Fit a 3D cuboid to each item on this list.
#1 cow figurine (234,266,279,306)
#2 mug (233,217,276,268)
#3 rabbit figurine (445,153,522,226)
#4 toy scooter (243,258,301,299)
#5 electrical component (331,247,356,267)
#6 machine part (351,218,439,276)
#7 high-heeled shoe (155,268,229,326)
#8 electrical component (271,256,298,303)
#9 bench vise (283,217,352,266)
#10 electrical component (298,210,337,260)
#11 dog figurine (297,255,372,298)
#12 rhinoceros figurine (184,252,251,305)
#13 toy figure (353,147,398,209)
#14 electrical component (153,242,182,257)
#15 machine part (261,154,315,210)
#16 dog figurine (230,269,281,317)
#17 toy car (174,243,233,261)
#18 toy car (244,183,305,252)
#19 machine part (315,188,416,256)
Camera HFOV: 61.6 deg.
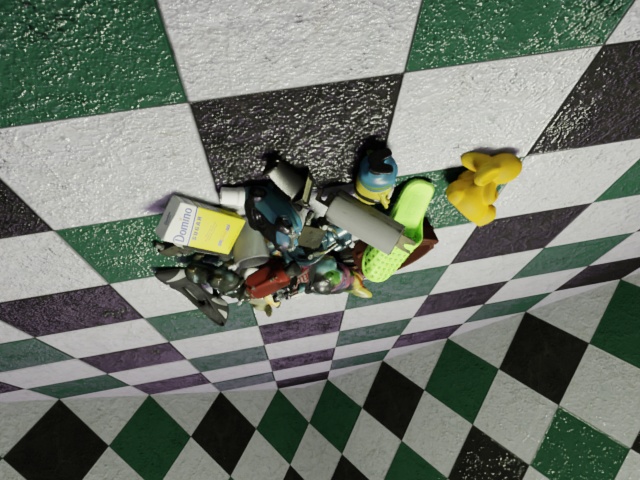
[{"bbox_3d":[-0.162,0.115,1.502,0.068,0.098,0.167,15,158,51],"label":"cow figurine"},{"bbox_3d":[-0.155,-0.001,1.243,0.110,0.107,0.080,-19,165,7],"label":"mug"},{"bbox_3d":[0.371,-0.139,1.216,0.173,0.122,0.162,-37,140,19],"label":"rabbit figurine"},{"bbox_3d":[-0.124,0.093,1.264,0.135,0.075,0.184,-29,-176,-15],"label":"toy scooter"},{"bbox_3d":[0.097,0.044,1.557,0.119,0.048,0.075,0,155,-23],"label":"electrical component"},{"bbox_3d":[0.202,0.020,1.442,0.201,0.087,0.201,-35,161,28],"label":"machine part"},{"bbox_3d":[-0.353,0.163,1.487,0.086,0.145,0.248,-27,155,30],"label":"high-heeled shoe"},{"bbox_3d":[-0.108,0.085,1.439,0.058,0.134,0.114,-14,115,12],"label":"electrical component"},{"bbox_3d":[-0.006,-0.013,1.284,0.224,0.129,0.240,-20,160,11],"label":"bench vise"},{"bbox_3d":[-0.013,-0.009,1.175,0.078,0.045,0.102,16,116,-36],"label":"electrical component"},{"bbox_3d":[0.059,0.105,1.476,0.219,0.108,0.191,8,171,-19],"label":"dog figurine"},{"bbox_3d":[-0.260,0.105,1.385,0.190,0.073,0.112,22,134,0],"label":"rhinoceros figurine"},{"bbox_3d":[0.113,-0.131,1.106,0.089,0.082,0.180,22,169,10],"label":"toy figure"},{"bbox_3d":[-0.357,0.018,1.302,0.063,0.021,0.094,-21,155,21],"label":"electrical component"},{"bbox_3d":[-0.058,-0.121,1.071,0.039,0.084,0.138,3,161,38],"label":"machine part"},{"bbox_3d":[-0.223,0.149,1.608,0.190,0.121,0.172,13,146,-19],"label":"dog figurine"},{"bbox_3d":[-0.256,0.004,1.279,0.073,0.056,0.201,-35,150,31],"label":"toy car"},{"bbox_3d":[-0.085,-0.057,1.127,0.103,0.162,0.109,-33,149,-29],"label":"toy car"},{"bbox_3d":[0.098,-0.039,1.187,0.243,0.079,0.079,29,153,3],"label":"machine part"}]
